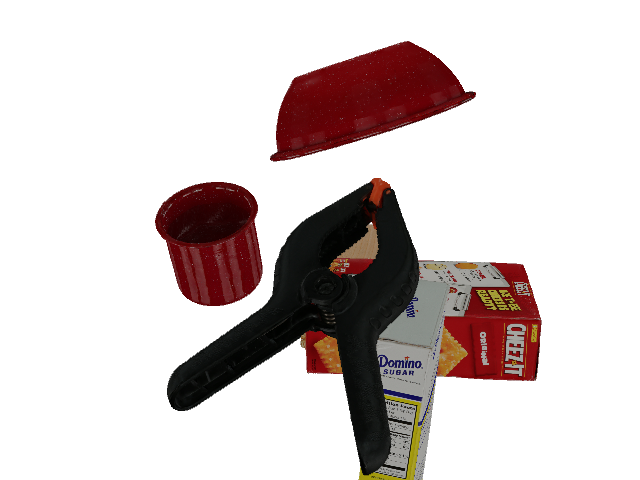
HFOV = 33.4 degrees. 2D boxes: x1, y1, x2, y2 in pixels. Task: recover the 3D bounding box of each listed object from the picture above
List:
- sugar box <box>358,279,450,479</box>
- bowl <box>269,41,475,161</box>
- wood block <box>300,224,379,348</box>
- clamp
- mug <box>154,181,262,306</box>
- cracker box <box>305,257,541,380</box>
[{"bbox_3d":[0.058,0.124,0.782,0.048,0.176,0.093,8,27,11],"label":"sugar box"},{"bbox_3d":[0.031,-0.109,0.799,0.162,0.055,0.162,-18,8,2],"label":"bowl"},{"bbox_3d":[0.036,0.054,1.347,0.091,0.090,0.206,4,22,7],"label":"wood block"},{"bbox_3d":[0.011,0.042,0.564,0.120,0.171,0.039,26,-27,19],"label":"clamp"},{"bbox_3d":[-0.107,0.001,0.987,0.117,0.081,0.093,27,51,34],"label":"mug"},{"bbox_3d":[0.098,0.075,1.048,0.214,0.072,0.164,2,17,5],"label":"cracker box"}]
